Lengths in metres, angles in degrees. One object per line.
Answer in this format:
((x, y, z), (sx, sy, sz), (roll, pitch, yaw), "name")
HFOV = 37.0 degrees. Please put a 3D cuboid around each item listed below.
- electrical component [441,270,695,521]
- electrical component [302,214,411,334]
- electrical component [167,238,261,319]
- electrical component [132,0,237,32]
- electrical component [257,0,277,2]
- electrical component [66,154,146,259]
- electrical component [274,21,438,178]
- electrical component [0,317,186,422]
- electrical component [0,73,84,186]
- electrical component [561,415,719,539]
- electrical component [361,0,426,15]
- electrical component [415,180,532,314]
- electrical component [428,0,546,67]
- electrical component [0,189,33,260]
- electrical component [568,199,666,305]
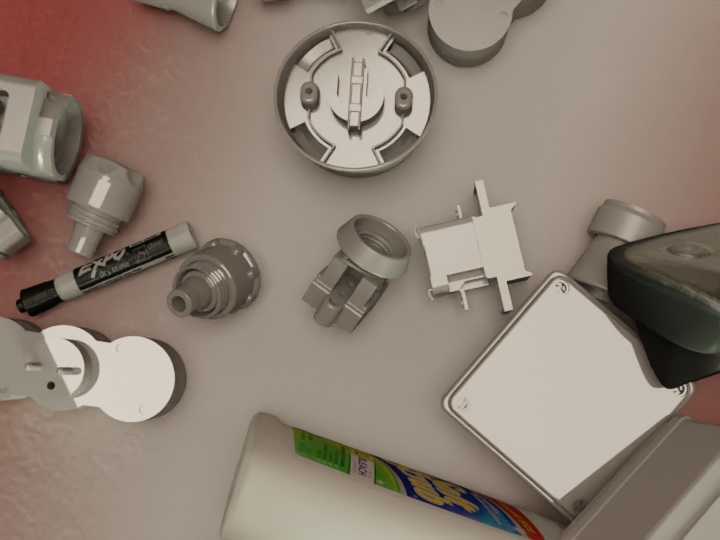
((0.122, 0.075, 0.648), (0.109, 0.056, 0.108), (41, 87, 5), "electrical component")
((0.000, 0.000, 0.655), (0.048, 0.066, 0.055), (36, 120, 5), "electrical component")
((-0.094, 0.010, 0.657), (0.048, 0.062, 0.048), (9, 112, 23), "electrical component")
((-0.115, -0.183, 0.690), (0.065, 0.044, 0.044), (17, 86, 8), "electrical component")
((-0.043, -0.197, 0.686), (0.055, 0.045, 0.045), (-10, 84, 2), "electrical component")
((-0.165, -0.039, 0.677), (0.043, 0.043, 0.062), (22, 87, 4), "electrical component")
((-0.002, -0.104, 0.666), (0.099, 0.064, 0.099), (0, 85, 2), "electrical component")
((-0.180, 0.060, 0.653), (0.138, 0.073, 0.052), (8, 85, 3), "electrical component")
((-0.206, -0.085, 0.659), (0.056, 0.089, 0.050), (11, 86, 3), "electrical component")
((0.181, 0.155, 0.589), (0.109, 0.056, 0.108), (-40, 110, -24), "electrical component")
((0.016, -0.195, 0.669), (0.042, 0.064, 0.081), (-24, 66, 17), "electrical component")
((0.070, -0.010, 0.666), (0.064, 0.042, 0.081), (-12, 84, 3), "electrical component")
((0.097, -0.192, 0.665), (0.052, 0.073, 0.138), (42, 88, 5), "electrical component")
((-0.253, -0.033, 0.673), (0.057, 0.058, 0.078), (-37, 85, -4), "electrical component")
((0.158, -0.010, 0.661), (0.045, 0.045, 0.055), (25, 86, 4), "electrical component")
